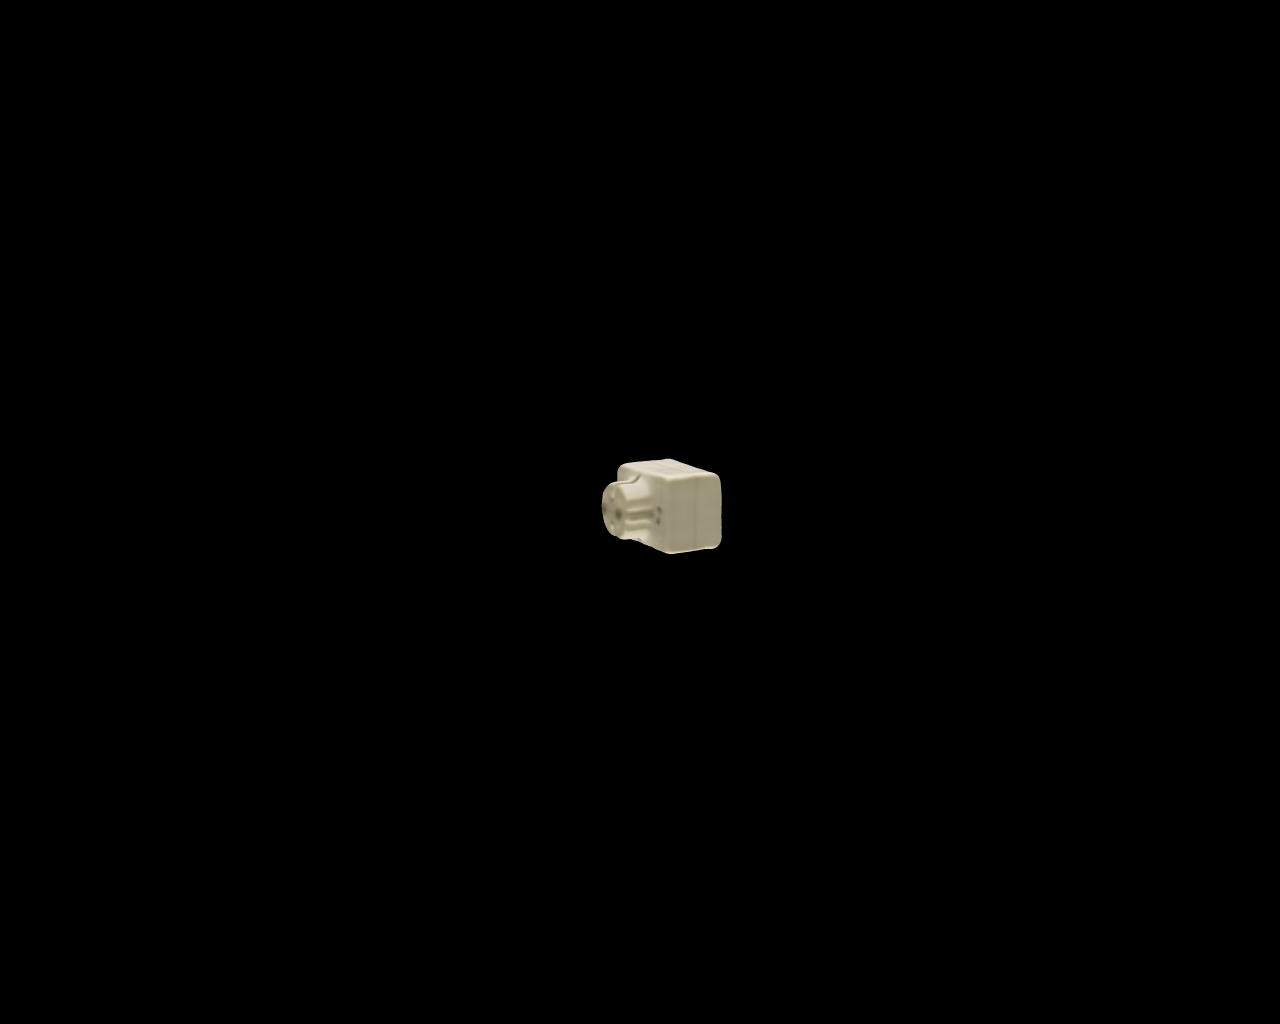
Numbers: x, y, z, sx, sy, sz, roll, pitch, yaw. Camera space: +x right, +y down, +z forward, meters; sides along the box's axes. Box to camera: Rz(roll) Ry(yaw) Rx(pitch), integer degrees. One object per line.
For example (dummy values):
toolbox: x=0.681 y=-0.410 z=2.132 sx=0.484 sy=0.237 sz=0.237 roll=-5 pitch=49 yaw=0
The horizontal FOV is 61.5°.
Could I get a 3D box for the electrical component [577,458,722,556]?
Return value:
electrical component: x=0.001 y=-0.003 z=0.650 sx=0.077 sy=0.047 sz=0.066 roll=-6 pitch=13 yaw=-27
